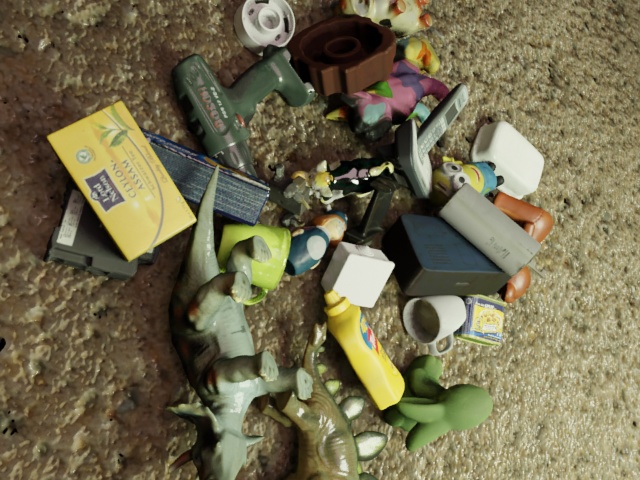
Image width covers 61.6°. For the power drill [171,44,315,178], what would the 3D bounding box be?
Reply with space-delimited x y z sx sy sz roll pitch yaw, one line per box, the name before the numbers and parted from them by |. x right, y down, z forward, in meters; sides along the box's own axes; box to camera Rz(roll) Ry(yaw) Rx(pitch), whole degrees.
power drill | -0.107 -0.197 0.839 0.207 0.086 0.232 -40 102 -24

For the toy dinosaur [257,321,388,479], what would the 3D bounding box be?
toy dinosaur | 0.008 0.355 0.774 0.198 0.105 0.471 7 81 -34

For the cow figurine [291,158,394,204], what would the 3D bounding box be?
cow figurine | 0.037 -0.099 0.888 0.167 0.098 0.068 -13 93 -33

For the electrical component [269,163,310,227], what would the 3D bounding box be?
electrical component | -0.047 -0.064 0.834 0.078 0.102 0.045 29 60 4

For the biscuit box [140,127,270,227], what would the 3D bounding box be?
biscuit box | -0.173 -0.088 0.748 0.202 0.059 0.062 23 102 -15

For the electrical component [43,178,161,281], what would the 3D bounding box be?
electrical component | -0.276 -0.010 0.703 0.134 0.058 0.115 19 73 -27

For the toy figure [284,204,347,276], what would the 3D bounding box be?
toy figure | -0.002 -0.001 0.870 0.154 0.058 0.064 -41 140 -32

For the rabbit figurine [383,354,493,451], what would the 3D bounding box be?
rabbit figurine | 0.186 0.257 0.859 0.159 0.170 0.121 -15 87 -33

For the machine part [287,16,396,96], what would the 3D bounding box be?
machine part | 0.037 -0.308 0.898 0.179 0.180 0.056 -49 149 -29

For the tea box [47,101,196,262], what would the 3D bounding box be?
tea box | -0.239 -0.068 0.655 0.098 0.068 0.169 -35 99 -20

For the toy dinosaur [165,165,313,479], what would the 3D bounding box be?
toy dinosaur | -0.138 0.123 0.701 0.131 0.192 0.405 17 54 -62

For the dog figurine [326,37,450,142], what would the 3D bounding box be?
dog figurine | 0.112 -0.270 0.963 0.219 0.108 0.191 -12 78 -26

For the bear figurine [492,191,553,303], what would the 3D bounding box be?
bear figurine | 0.378 0.021 1.076 0.120 0.132 0.195 11 106 -63

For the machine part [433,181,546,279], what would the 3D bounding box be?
machine part | 0.293 -0.018 0.934 0.243 0.079 0.079 44 59 10

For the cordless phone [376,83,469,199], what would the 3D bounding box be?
cordless phone | 0.199 -0.177 0.946 0.184 0.089 0.146 -49 147 -3

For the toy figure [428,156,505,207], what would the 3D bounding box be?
toy figure | 0.283 -0.109 1.048 0.180 0.089 0.082 -11 43 -41

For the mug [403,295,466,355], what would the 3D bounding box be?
mug | 0.216 0.144 0.956 0.107 0.081 0.109 -11 82 -41

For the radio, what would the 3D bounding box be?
radio | 0.230 0.027 0.965 0.229 0.073 0.131 4 48 -32

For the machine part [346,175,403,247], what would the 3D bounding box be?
machine part | 0.086 -0.038 0.888 0.039 0.138 0.084 39 30 30

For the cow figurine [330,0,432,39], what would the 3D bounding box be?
cow figurine | 0.106 -0.424 0.997 0.195 0.127 0.085 -7 85 -46
